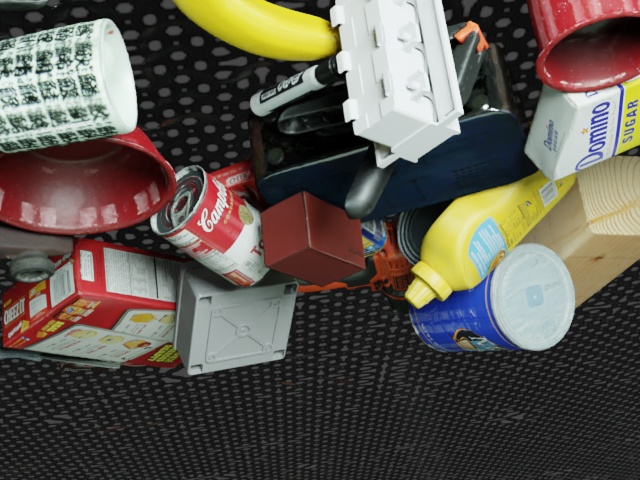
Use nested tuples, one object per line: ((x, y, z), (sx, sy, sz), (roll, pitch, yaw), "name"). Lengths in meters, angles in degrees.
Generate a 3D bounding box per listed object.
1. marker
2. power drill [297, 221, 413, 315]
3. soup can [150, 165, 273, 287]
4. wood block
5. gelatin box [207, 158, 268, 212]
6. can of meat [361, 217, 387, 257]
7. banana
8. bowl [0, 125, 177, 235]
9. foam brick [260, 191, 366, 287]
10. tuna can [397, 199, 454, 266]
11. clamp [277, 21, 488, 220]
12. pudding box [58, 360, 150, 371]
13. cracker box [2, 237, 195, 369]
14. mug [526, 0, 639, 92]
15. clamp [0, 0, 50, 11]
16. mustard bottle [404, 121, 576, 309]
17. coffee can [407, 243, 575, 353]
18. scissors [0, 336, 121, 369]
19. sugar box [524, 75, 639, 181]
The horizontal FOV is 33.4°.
((-0.016, -0.117, 0.813), (0.020, 0.020, 0.121), (9, 167, -32), "marker")
((0.023, 0.048, 1.177), (0.187, 0.057, 0.184), (-13, 151, 3), "power drill")
((-0.088, -0.010, 0.934), (0.069, 0.068, 0.102), (-26, 134, 33), "soup can")
((0.259, 0.002, 1.111), (0.090, 0.090, 0.206), (2, 153, -19), "wood block")
((-0.069, -0.032, 0.987), (0.073, 0.030, 0.089), (-18, 141, 21), "gelatin box")
((0.006, -0.011, 1.045), (0.102, 0.057, 0.083), (-19, 155, 23), "can of meat")
((-0.051, -0.162, 0.726), (0.070, 0.037, 0.197), (-20, 153, 24), "banana")
((-0.199, -0.063, 0.868), (0.162, 0.055, 0.162), (-7, 155, -3), "bowl")
((-0.006, 0.001, 0.899), (0.051, 0.053, 0.078), (-23, 150, 33), "foam brick")
((0.119, -0.010, 1.047), (0.086, 0.086, 0.033), (-26, 151, 33), "tuna can")
((0.048, -0.107, 0.814), (0.171, 0.120, 0.039), (-45, 151, -3), "clamp")
((-0.249, 0.126, 1.275), (0.113, 0.039, 0.090), (3, 153, -23), "pudding box")
((-0.204, 0.071, 1.136), (0.213, 0.072, 0.164), (13, 149, -39), "cracker box")
((0.196, -0.167, 0.739), (0.093, 0.081, 0.117), (14, 148, -39), "mug")
((-0.284, -0.158, 0.662), (0.210, 0.036, 0.164), (-20, 153, 27), "clamp")
((0.147, -0.012, 0.966), (0.191, 0.058, 0.096), (-47, 148, -6), "mustard bottle")
((0.170, 0.061, 1.073), (0.102, 0.103, 0.141), (7, 170, -30), "coffee can")
((-0.330, 0.127, 1.171), (0.202, 0.016, 0.096), (11, -170, 12), "scissors")
((0.251, -0.115, 0.837), (0.176, 0.048, 0.093), (-25, 150, -18), "sugar box")
